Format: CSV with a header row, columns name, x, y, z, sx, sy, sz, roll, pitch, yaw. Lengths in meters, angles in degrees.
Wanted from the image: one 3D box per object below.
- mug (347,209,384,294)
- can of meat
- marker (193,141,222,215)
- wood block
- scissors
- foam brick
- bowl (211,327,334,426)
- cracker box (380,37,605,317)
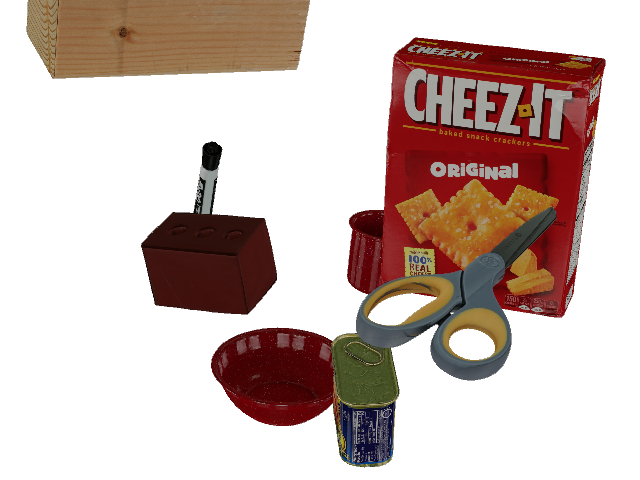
name,x,y,z,sx,sy,sz,roll,pitch,yaw
mug,0.087,0.021,1.316,0.117,0.081,0.093,19,27,26
can of meat,0.040,0.152,1.015,0.057,0.084,0.102,-3,34,-3
marker,-0.111,-0.052,1.045,0.020,0.020,0.121,0,-38,-13
wood block,-0.121,-0.191,0.857,0.205,0.091,0.090,-7,37,-27
scissors,0.111,0.030,0.646,0.201,0.016,0.096,-20,43,-34
foam brick,-0.079,0.016,0.762,0.078,0.051,0.053,4,29,21
bowl,-0.044,0.163,1.217,0.162,0.055,0.162,2,26,-1
cracker box,0.140,-0.051,0.900,0.164,0.214,0.072,10,25,18
